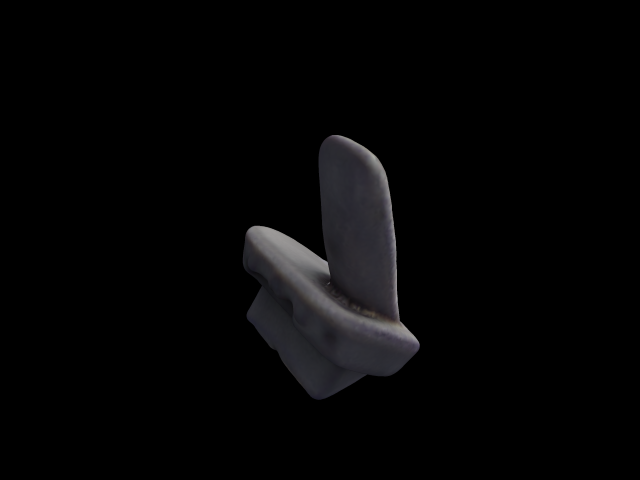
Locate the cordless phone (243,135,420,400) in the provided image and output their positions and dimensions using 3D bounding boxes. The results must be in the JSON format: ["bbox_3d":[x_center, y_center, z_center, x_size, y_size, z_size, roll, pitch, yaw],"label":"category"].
[{"bbox_3d":[0.004,0.001,0.400,0.094,0.185,0.147,-24,41,-31],"label":"cordless phone"}]
